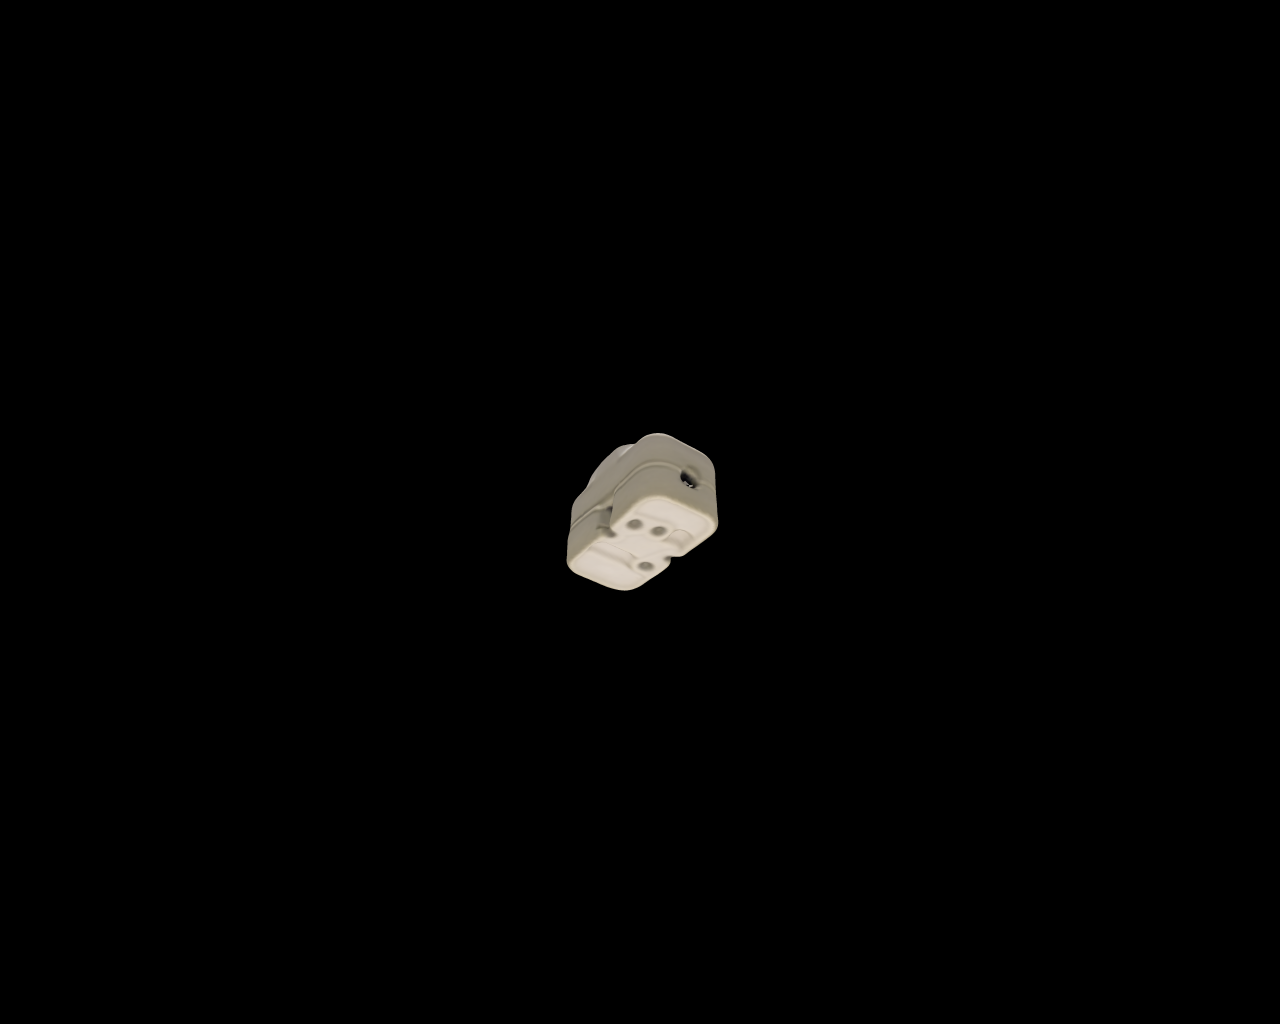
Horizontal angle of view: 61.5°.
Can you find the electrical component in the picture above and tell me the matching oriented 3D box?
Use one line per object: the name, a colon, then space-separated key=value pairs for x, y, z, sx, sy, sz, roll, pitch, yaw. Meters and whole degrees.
electrical component: x=0.001 y=-0.003 z=0.650 sx=0.054 sy=0.059 sz=0.095 roll=25 pitch=-44 yaw=-28
